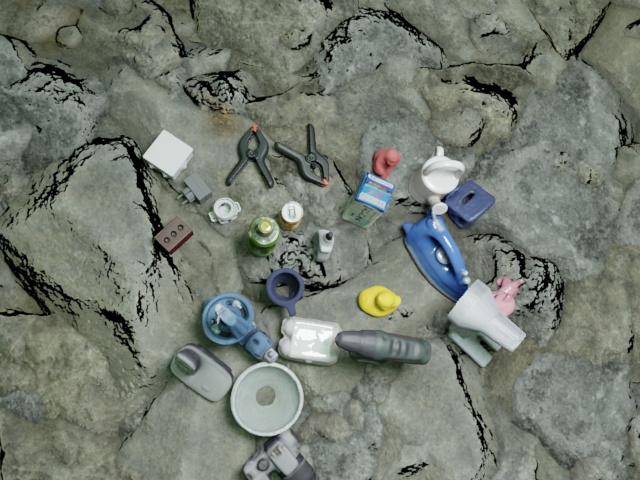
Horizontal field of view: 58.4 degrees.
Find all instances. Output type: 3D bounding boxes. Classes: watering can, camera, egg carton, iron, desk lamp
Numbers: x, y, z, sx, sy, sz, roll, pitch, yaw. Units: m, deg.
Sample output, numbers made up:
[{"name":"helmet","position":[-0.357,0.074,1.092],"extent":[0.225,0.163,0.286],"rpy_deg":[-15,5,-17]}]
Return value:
[{"name":"watering can","position":[0.300,-0.152,1.441],"extent":[0.101,0.194,0.173],"rpy_deg":[-16,82,-11]},{"name":"camera","position":[-0.084,0.523,1.306],"extent":[0.143,0.100,0.137],"rpy_deg":[-41,87,-13]},{"name":"egg carton","position":[-0.024,0.244,1.383],"extent":[0.150,0.069,0.107],"rpy_deg":[8,78,-7]},{"name":"iron","position":[0.318,0.043,1.434],"extent":[0.119,0.141,0.258],"rpy_deg":[-29,85,-12]},{"name":"desk lamp","position":[0.389,0.202,1.378],"extent":[0.203,0.213,0.118],"rpy_deg":[43,77,1]}]

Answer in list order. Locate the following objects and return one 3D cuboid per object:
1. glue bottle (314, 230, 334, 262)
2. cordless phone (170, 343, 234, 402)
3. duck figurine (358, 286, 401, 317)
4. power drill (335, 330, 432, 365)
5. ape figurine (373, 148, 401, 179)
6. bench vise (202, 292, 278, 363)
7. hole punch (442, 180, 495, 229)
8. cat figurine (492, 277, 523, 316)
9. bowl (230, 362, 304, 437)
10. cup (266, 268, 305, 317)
[{"name":"glue bottle","position":[0.013,0.005,1.380],"extent":[0.037,0.173,0.078],"rpy_deg":[3,79,-7]},{"name":"cordless phone","position":[-0.265,0.296,1.278],"extent":[0.147,0.185,0.094],"rpy_deg":[34,77,-1]},{"name":"duck figurine","position":[0.150,0.149,1.418],"extent":[0.104,0.086,0.077],"rpy_deg":[6,79,-7]},{"name":"power drill","position":[0.132,0.249,1.334],"extent":[0.230,0.208,0.076],"rpy_deg":[8,78,-7]},{"name":"ape figurine","position":[0.177,-0.209,1.486],"extent":[0.078,0.092,0.076],"rpy_deg":[-19,82,-11]},{"name":"bench vise","position":[-0.174,0.190,1.294],"extent":[0.207,0.219,0.121],"rpy_deg":[23,77,-3]},{"name":"hole punch","position":[0.383,-0.097,1.496],"extent":[0.109,0.091,0.101],"rpy_deg":[-41,87,-13]},{"name":"cat figurine","position":[0.468,0.147,1.449],"extent":[0.067,0.117,0.128],"rpy_deg":[43,77,2]},{"name":"bowl","position":[-0.124,0.370,1.342],"extent":[0.167,0.074,0.167],"rpy_deg":[2,79,-8]},{"name":"cup","position":[-0.083,0.130,1.382],"extent":[0.092,0.095,0.118],"rpy_deg":[-16,82,-11]}]
